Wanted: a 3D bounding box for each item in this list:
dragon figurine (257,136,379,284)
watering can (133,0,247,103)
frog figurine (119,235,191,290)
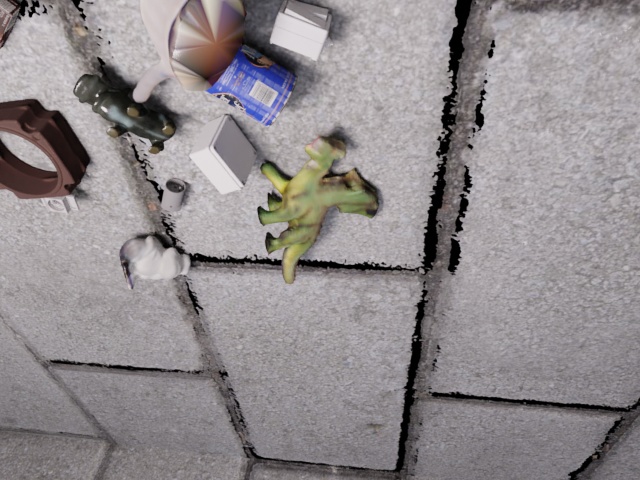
[{"bbox_3d":[0.003,-0.054,1.077,0.242,0.125,0.400,-6,136,5],"label":"dragon figurine"},{"bbox_3d":[-0.212,-0.304,0.773,0.104,0.228,0.340,-8,141,-37],"label":"watering can"},{"bbox_3d":[-0.407,0.046,1.273,0.160,0.125,0.134,-17,132,-24],"label":"frog figurine"}]
